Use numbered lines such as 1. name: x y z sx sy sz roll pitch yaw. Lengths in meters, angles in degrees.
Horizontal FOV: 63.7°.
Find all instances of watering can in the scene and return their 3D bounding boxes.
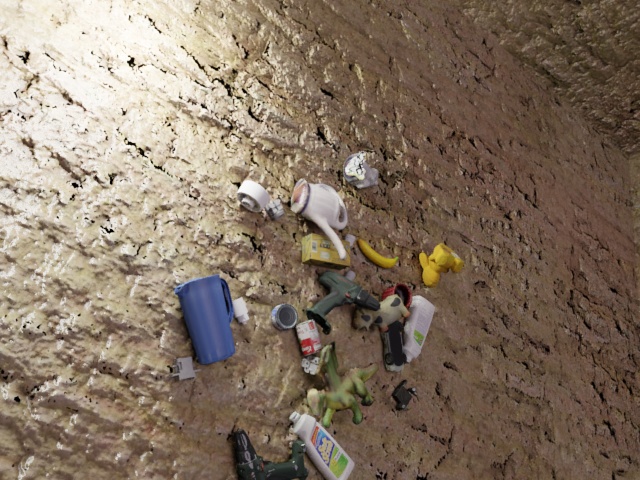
1. watering can: 0.006 -0.092 1.820 0.223 0.102 0.356 23 39 -23

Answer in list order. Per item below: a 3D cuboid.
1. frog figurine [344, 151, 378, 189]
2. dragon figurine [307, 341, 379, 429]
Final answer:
1. frog figurine: 0.164 -0.267 2.049 0.158 0.122 0.139 32 39 -64
2. dragon figurine: 0.073 0.438 1.649 0.417 0.121 0.240 -44 120 -53
